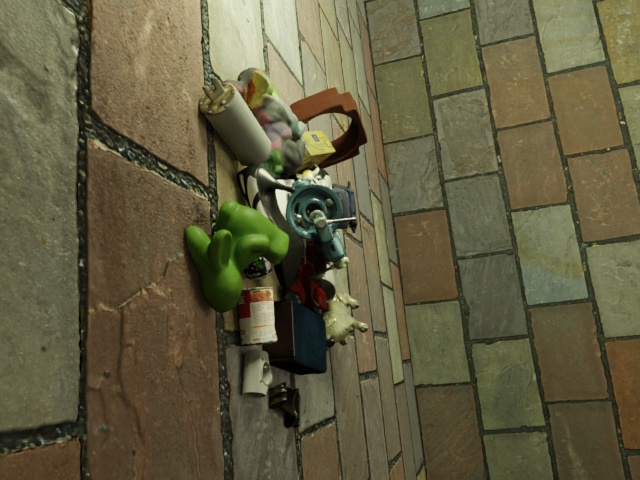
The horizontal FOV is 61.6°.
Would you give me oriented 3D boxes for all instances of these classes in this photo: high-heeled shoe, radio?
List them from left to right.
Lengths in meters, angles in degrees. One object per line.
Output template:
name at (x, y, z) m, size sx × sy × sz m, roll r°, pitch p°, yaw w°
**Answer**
high-heeled shoe at (-0.111, -0.024, 1.084) m, size 0.086 × 0.145 × 0.248 m, roll -22°, pitch 121°, yaw -55°
radio at (-0.051, 0.218, 1.176) m, size 0.229 × 0.073 × 0.131 m, roll 45°, pitch 40°, yaw -62°

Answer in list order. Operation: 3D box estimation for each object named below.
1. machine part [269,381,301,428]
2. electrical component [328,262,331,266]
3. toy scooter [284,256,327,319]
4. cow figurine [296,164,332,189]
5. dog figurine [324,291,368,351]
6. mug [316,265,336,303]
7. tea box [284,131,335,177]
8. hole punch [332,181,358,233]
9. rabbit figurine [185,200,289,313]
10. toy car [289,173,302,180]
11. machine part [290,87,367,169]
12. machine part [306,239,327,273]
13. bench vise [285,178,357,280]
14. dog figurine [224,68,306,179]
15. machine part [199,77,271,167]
machine part at (-0.066, 0.339, 1.113) m, size 0.138 × 0.039 × 0.084 m, roll 62°, pitch 29°, yaw -53°
electrical component at (-0.003, 0.047, 1.458) m, size 0.021 × 0.063 × 0.093 m, roll -65°, pitch 141°, yaw -63°
toy scooter at (-0.034, 0.114, 1.281) m, size 0.183 × 0.075 × 0.135 m, roll 43°, pitch 47°, yaw -61°
cow figurine at (-0.014, -0.144, 1.316) m, size 0.167 × 0.068 × 0.098 m, roll 3°, pitch 79°, yaw -77°
dog figurine at (0.018, 0.203, 1.411) m, size 0.172 × 0.121 × 0.190 m, roll 52°, pitch 22°, yaw 26°
mug at (0.001, 0.116, 1.417) m, size 0.107 × 0.081 × 0.109 m, roll -85°, pitch -176°, yaw -58°
tea box at (-0.040, -0.217, 1.340) m, size 0.068 × 0.098 × 0.169 m, roll 58°, pitch 23°, yaw 0°
hole punch at (0.035, -0.087, 1.437) m, size 0.092 × 0.116 × 0.142 m, roll -14°, pitch 108°, yaw -32°
rabbit figurine at (-0.143, 0.030, 0.886) m, size 0.158 × 0.121 × 0.170 m, roll 57°, pitch 43°, yaw -48°
toy car at (-0.061, -0.091, 1.351) m, size 0.202 × 0.053 × 0.089 m, roll -84°, pitch 163°, yaw -53°
machine part at (0.014, -0.298, 1.453) m, size 0.200 × 0.202 × 0.087 m, roll 61°, pitch 13°, yaw -51°
machine part at (-0.003, -0.004, 1.350) m, size 0.179 × 0.056 × 0.179 m, roll -1°, pitch 94°, yaw -89°
bench vise at (0.002, -0.024, 1.134) m, size 0.241 × 0.129 × 0.223 m, roll -127°, pitch -159°, yaw -82°
dog figurine at (-0.121, -0.258, 1.149) m, size 0.219 × 0.109 × 0.191 m, roll 50°, pitch 37°, yaw -54°
machine part at (-0.159, -0.216, 1.030) m, size 0.243 × 0.079 × 0.079 m, roll 57°, pitch 28°, yaw -58°
